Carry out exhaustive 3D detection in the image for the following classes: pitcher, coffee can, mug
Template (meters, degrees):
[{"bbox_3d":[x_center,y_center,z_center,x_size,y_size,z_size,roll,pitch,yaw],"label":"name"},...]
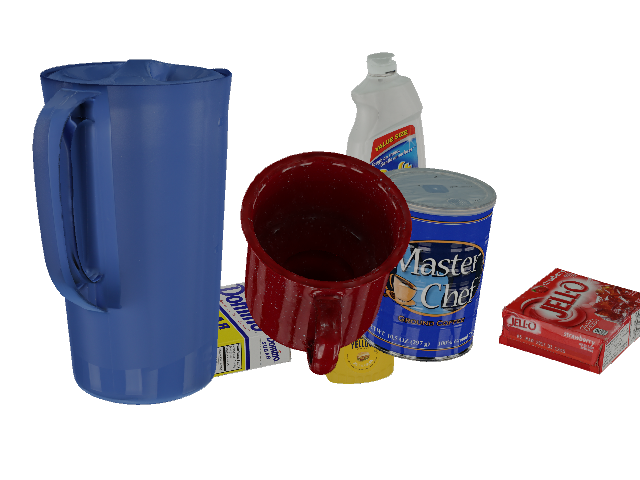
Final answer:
[{"bbox_3d":[-0.136,-0.006,0.772,0.149,0.243,0.145,-5,17,-21],"label":"pitcher"},{"bbox_3d":[0.091,0.019,0.924,0.103,0.140,0.103,4,22,-2],"label":"coffee can"},{"bbox_3d":[0.000,0.020,0.598,0.093,0.117,0.081,-1,-36,-8],"label":"mug"}]

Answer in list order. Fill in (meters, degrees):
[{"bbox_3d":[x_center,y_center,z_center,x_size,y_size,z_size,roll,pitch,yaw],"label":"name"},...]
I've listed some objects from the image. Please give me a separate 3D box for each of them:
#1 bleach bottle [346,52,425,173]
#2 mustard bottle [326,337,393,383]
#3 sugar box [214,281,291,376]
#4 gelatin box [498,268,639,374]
[{"bbox_3d":[0.065,-0.079,1.176,0.102,0.251,0.068,-10,23,-12],"label":"bleach bottle"},{"bbox_3d":[0.052,0.098,1.446,0.096,0.192,0.058,-4,21,-10],"label":"mustard bottle"},{"bbox_3d":[-0.124,0.089,1.000,0.176,0.048,0.093,-13,34,-15],"label":"sugar box"},{"bbox_3d":[0.175,0.053,0.728,0.073,0.030,0.089,17,27,33],"label":"gelatin box"}]
